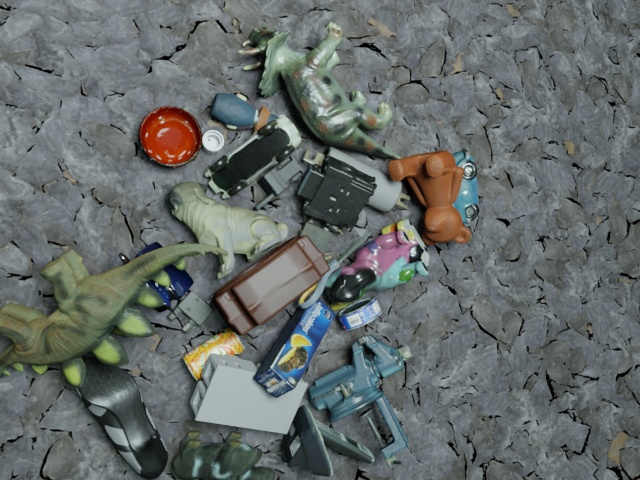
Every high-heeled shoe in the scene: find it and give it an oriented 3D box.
[{"bbox_3d":[-0.364,0.318,0.964,0.249,0.145,0.086,40,44,17],"label":"high-heeled shoe"}]

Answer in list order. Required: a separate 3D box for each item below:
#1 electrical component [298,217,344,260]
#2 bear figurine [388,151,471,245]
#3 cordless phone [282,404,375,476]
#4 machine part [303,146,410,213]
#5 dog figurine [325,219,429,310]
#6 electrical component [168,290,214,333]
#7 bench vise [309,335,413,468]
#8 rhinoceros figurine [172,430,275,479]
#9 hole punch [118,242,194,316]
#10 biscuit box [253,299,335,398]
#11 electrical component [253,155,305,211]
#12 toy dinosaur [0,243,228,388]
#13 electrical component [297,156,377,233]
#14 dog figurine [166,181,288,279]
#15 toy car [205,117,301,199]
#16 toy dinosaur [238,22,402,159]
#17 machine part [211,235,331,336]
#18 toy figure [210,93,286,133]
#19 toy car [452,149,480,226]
[{"bbox_3d":[-0.003,-0.002,1.080,0.078,0.045,0.102,32,79,-14],"label":"electrical component"},{"bbox_3d":[0.222,-0.074,1.063,0.132,0.120,0.195,-20,107,-50],"label":"bear figurine"},{"bbox_3d":[0.029,0.397,1.012,0.184,0.147,0.088,27,88,-11],"label":"cordless phone"},{"bbox_3d":[0.077,-0.121,1.094,0.243,0.079,0.079,24,81,-14],"label":"machine part"},{"bbox_3d":[0.100,0.056,1.084,0.219,0.191,0.108,-28,99,19],"label":"dog figurine"},{"bbox_3d":[-0.238,0.127,1.017,0.063,0.021,0.094,45,77,-9],"label":"electrical component"},{"bbox_3d":[0.107,0.313,1.045,0.224,0.128,0.240,-25,76,-8],"label":"bench vise"},{"bbox_3d":[-0.175,0.416,0.992,0.190,0.073,0.112,15,81,-15],"label":"rhinoceros figurine"},{"bbox_3d":[-0.286,0.062,0.964,0.092,0.116,0.142,-41,98,-22],"label":"hole punch"},{"bbox_3d":[-0.043,0.193,0.997,0.059,0.063,0.203,43,42,-8],"label":"biscuit box"},{"bbox_3d":[-0.092,-0.110,1.048,0.119,0.075,0.047,-39,98,-12],"label":"electrical component"},{"bbox_3d":[-0.370,0.112,0.874,0.471,0.105,0.198,-36,106,13],"label":"toy dinosaur"},{"bbox_3d":[0.027,-0.092,1.035,0.134,0.058,0.114,22,116,-12],"label":"electrical component"},{"bbox_3d":[-0.173,-0.046,1.003,0.172,0.121,0.190,-28,86,-29],"label":"dog figurine"},{"bbox_3d":[-0.129,-0.157,1.030,0.202,0.056,0.073,-35,103,7],"label":"toy car"},{"bbox_3d":[0.008,-0.270,1.060,0.192,0.131,0.404,-39,99,-10],"label":"toy dinosaur"},{"bbox_3d":[-0.093,0.077,0.969,0.201,0.201,0.087,-37,95,-14],"label":"machine part"},{"bbox_3d":[-0.134,-0.241,1.051,0.154,0.064,0.058,18,43,-19],"label":"toy figure"},{"bbox_3d":[0.280,-0.109,1.148,0.103,0.109,0.161,-5,100,6],"label":"toy car"}]
